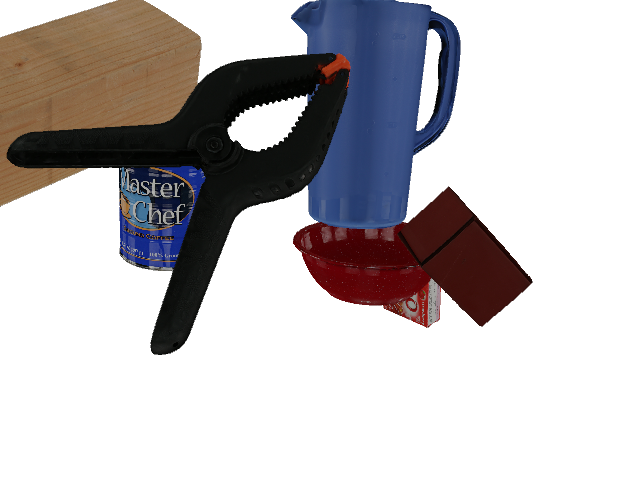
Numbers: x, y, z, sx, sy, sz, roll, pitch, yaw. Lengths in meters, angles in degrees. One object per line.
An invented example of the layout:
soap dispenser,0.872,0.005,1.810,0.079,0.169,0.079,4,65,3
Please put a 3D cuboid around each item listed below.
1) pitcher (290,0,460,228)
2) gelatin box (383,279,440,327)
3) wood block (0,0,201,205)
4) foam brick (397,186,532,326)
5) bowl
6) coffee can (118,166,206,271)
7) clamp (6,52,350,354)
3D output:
pitcher,0.056,-0.139,1.152,0.149,0.243,0.144,8,12,26
gelatin box,0.114,0.055,1.332,0.073,0.089,0.030,22,35,39
wood block,-0.204,-0.118,0.868,0.090,0.091,0.205,35,44,26
foam brick,0.103,0.012,0.759,0.078,0.051,0.053,44,8,-31
bowl,0.052,0.025,1.093,0.162,0.055,0.162,1,17,-1
coffee can,-0.157,-0.053,1.101,0.103,0.140,0.103,3,23,-1
clamp,-0.062,-0.040,0.645,0.210,0.164,0.036,-29,-16,-11
